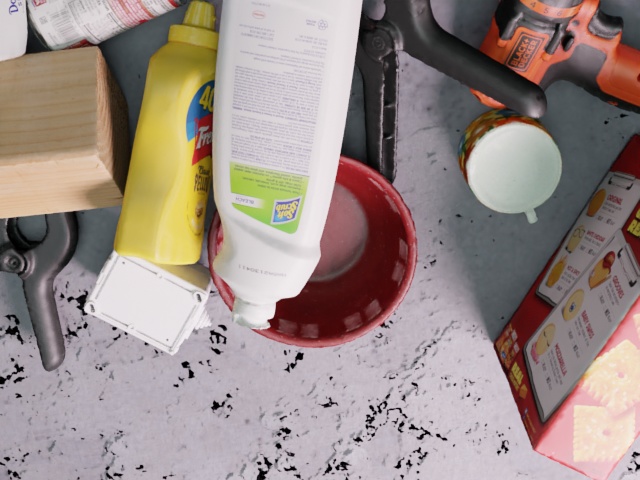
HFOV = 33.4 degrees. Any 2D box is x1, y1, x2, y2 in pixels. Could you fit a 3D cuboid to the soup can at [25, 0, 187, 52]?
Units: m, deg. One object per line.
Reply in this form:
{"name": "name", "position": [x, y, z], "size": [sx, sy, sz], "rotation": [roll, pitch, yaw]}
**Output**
{"name": "soup can", "position": [-0.156, -0.181, 0.770], "size": [0.102, 0.068, 0.068], "rotation": [-23, 108, 9]}

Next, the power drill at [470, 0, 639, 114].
{"name": "power drill", "position": [0.216, -0.147, 0.748], "size": [0.187, 0.057, 0.185], "rotation": [17, 142, -6]}

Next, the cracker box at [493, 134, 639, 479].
{"name": "cracker box", "position": [0.224, 0.046, 0.794], "size": [0.072, 0.164, 0.214], "rotation": [27, 108, -11]}

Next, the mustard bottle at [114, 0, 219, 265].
{"name": "mustard bottle", "position": [-0.103, -0.080, 0.786], "size": [0.058, 0.096, 0.191], "rotation": [11, 92, 13]}

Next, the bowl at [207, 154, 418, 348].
{"name": "bowl", "position": [-0.006, 0.001, 0.839], "size": [0.162, 0.055, 0.162], "rotation": [0, 109, 1]}

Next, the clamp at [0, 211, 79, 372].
{"name": "clamp", "position": [-0.234, 0.023, 0.860], "size": [0.120, 0.039, 0.172], "rotation": [29, 108, -11]}

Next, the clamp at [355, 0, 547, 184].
{"name": "clamp", "position": [0.061, -0.146, 0.768], "size": [0.165, 0.036, 0.210], "rotation": [-16, 106, 41]}

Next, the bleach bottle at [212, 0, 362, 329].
{"name": "bleach bottle", "position": [-0.038, -0.061, 0.758], "size": [0.102, 0.068, 0.251], "rotation": [12, 103, 10]}

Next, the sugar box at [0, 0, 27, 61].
{"name": "sugar box", "position": [-0.291, -0.181, 0.753], "size": [0.176, 0.048, 0.093], "rotation": [9, 112, 20]}

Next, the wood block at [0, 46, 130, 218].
{"name": "wood block", "position": [-0.251, -0.071, 0.782], "size": [0.206, 0.091, 0.090], "rotation": [-6, 68, 3]}
